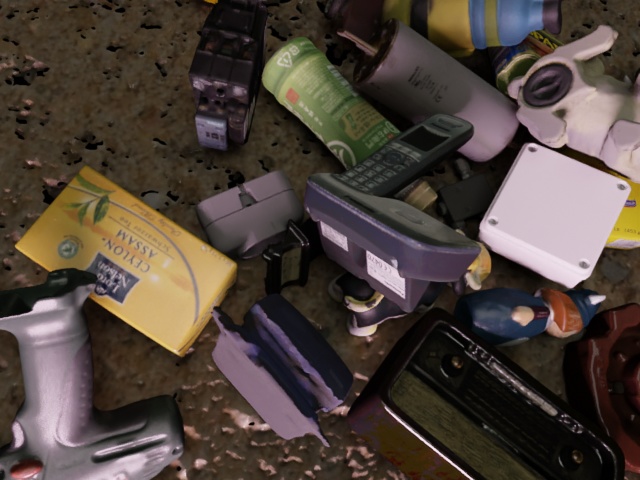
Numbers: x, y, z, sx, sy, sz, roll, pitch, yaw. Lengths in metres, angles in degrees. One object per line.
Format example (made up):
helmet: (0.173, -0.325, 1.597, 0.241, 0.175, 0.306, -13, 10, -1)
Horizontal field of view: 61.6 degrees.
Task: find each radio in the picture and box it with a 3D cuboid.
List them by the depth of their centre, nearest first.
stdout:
radio: (0.151, 0.175, 0.476, 0.230, 0.073, 0.131, 39, 49, 4)

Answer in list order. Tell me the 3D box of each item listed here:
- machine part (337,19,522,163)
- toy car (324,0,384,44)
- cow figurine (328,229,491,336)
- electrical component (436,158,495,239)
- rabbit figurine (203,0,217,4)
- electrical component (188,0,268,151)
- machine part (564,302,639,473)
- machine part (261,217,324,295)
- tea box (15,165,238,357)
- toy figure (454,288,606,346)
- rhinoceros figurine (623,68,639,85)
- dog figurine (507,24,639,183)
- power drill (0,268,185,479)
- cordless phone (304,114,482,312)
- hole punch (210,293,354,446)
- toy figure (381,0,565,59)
machine part: (0.122, -0.151, 0.559, 0.243, 0.079, 0.079, 27, 70, -23)
toy car: (0.063, -0.312, 0.639, 0.089, 0.053, 0.202, 22, 72, -23)
cow figurine: (0.096, 0.033, 0.516, 0.167, 0.098, 0.068, -21, 78, -9)
electrical component: (0.158, -0.043, 0.588, 0.063, 0.021, 0.094, -18, 78, -13)
rabbit figurine: (-0.065, -0.350, 0.617, 0.173, 0.122, 0.162, -3, 64, -24)
electrical component: (-0.091, -0.161, 0.539, 0.058, 0.115, 0.134, 11, 71, -3)
machine part: (0.335, 0.147, 0.541, 0.179, 0.056, 0.179, 2, 74, -7)
machine part: (-0.001, -0.002, 0.532, 0.139, 0.084, 0.039, -36, 58, -25)
tea box: (-0.171, 0.022, 0.497, 0.170, 0.068, 0.098, 32, 71, 1)
toy figure: (0.214, 0.074, 0.542, 0.154, 0.064, 0.057, -1, 113, -12)
rhinoceros figurine: (0.434, -0.195, 0.626, 0.190, 0.073, 0.112, -25, 79, -32)
dog figurine: (0.300, -0.109, 0.551, 0.121, 0.190, 0.173, -53, 45, 9)
power drill: (-0.232, 0.134, 0.416, 0.232, 0.086, 0.207, -12, 101, -16)
cordless phone: (0.094, -0.042, 0.467, 0.184, 0.088, 0.147, -38, 47, -21)
hole punch: (-0.026, 0.104, 0.474, 0.092, 0.115, 0.142, -37, 82, -24)
toy figure: (0.152, -0.236, 0.552, 0.180, 0.089, 0.082, 5, 73, 29)
